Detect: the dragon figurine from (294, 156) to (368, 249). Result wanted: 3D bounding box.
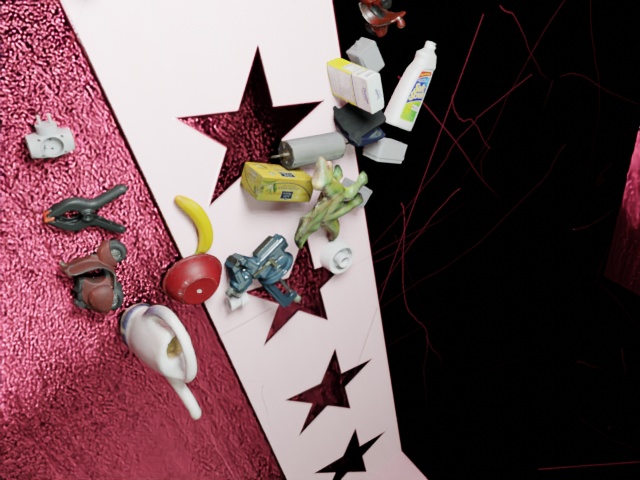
[{"bbox_3d":[0.004,-0.070,1.391,0.247,0.123,0.400,-40,153,-36],"label":"dragon figurine"}]

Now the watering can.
[{"bbox_3d":[-0.385,0.289,1.278,0.105,0.226,0.340,-35,137,-42],"label":"watering can"}]
